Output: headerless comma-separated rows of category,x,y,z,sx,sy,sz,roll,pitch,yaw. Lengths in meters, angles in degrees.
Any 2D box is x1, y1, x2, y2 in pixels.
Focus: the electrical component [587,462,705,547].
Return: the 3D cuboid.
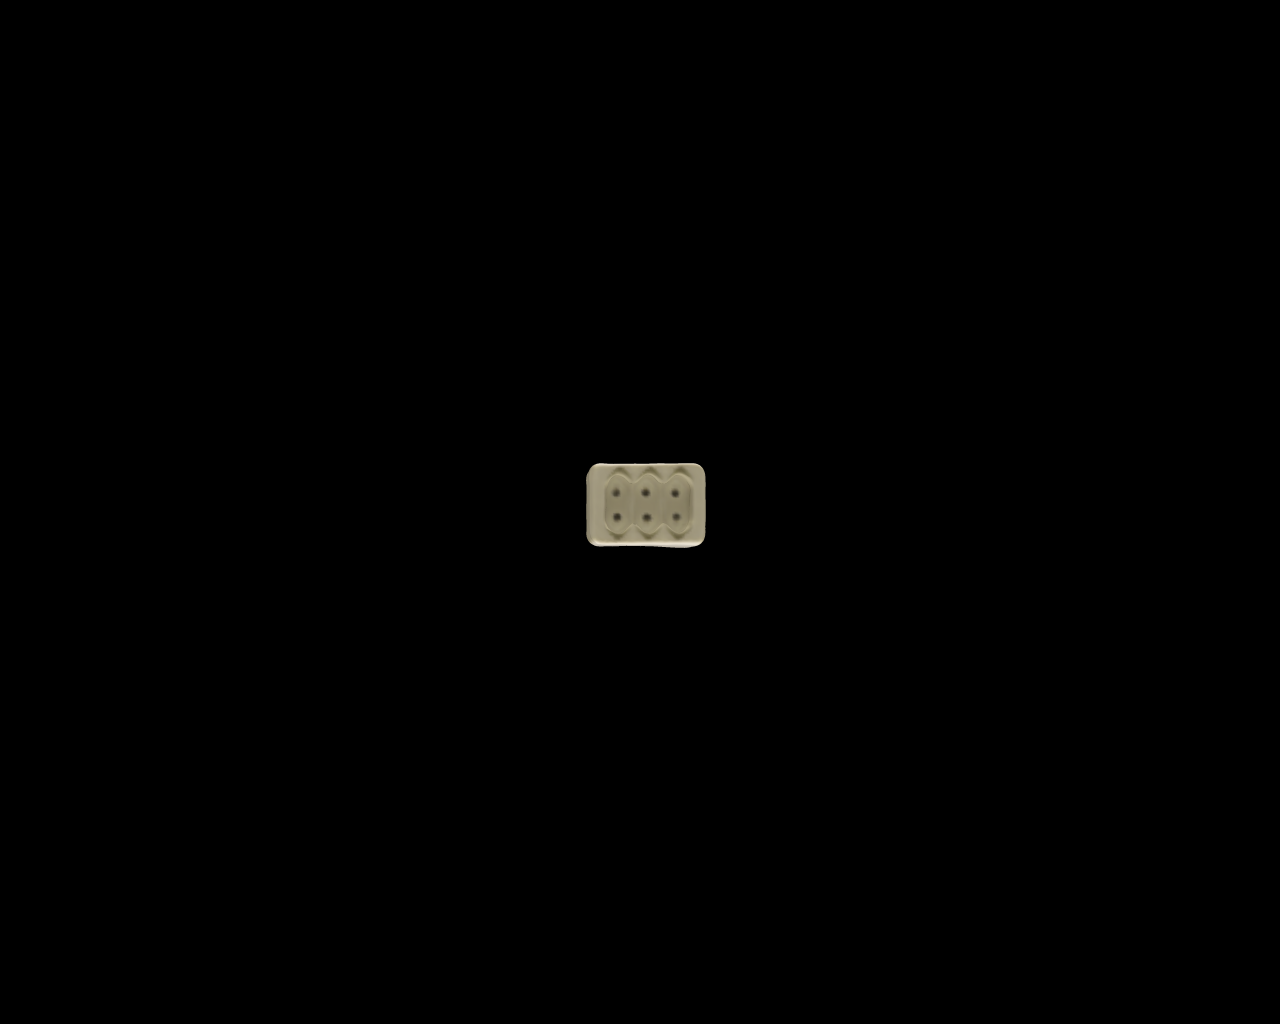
electrical component,0.001,-0.003,0.650,0.066,0.047,0.076,0,-3,-7
